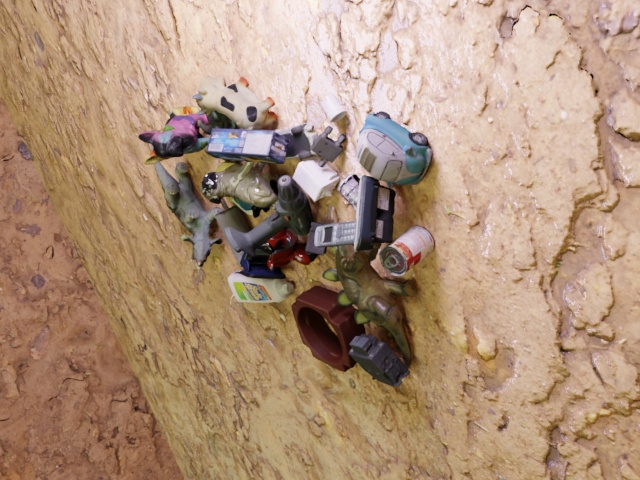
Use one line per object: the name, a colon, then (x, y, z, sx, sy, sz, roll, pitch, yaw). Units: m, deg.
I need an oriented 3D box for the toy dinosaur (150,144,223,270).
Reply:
toy dinosaur: (-0.421, -0.103, 1.679, 0.405, 0.131, 0.192, 57, 143, 11)

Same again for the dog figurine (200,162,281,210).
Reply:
dog figurine: (-0.197, -0.118, 1.344, 0.190, 0.121, 0.172, -31, 73, 25)

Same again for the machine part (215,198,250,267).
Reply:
machine part: (-0.235, -0.012, 1.556, 0.079, 0.079, 0.243, -12, 105, 51)

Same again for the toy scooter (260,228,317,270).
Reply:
toy scooter: (-0.109, 0.017, 1.387, 0.184, 0.135, 0.075, 39, 141, 25)

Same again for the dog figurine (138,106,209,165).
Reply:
dog figurine: (-0.395, -0.277, 1.433, 0.192, 0.219, 0.108, 27, 130, 34)

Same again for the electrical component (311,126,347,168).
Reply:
electrical component: (0.013, -0.199, 1.156, 0.063, 0.021, 0.094, 27, 127, -19)

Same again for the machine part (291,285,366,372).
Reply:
machine part: (0.028, 0.230, 1.414, 0.201, 0.087, 0.201, 14, 128, 49)

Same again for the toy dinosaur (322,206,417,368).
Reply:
toy dinosaur: (0.124, 0.128, 1.237, 0.199, 0.105, 0.470, -9, 114, 59)

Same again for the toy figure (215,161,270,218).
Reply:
toy figure: (-0.207, -0.140, 1.434, 0.180, 0.082, 0.089, 42, 129, 27)

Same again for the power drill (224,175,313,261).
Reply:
power drill: (-0.119, -0.049, 1.260, 0.086, 0.207, 0.231, 54, -178, 26)

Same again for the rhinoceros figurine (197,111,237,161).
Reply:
rhinoceros figurine: (-0.255, -0.292, 1.383, 0.112, 0.073, 0.190, 27, 134, 36)

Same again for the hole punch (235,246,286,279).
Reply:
hole punch: (-0.158, 0.061, 1.487, 0.116, 0.142, 0.092, 176, 94, -66)

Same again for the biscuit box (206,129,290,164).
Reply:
biscuit box: (-0.167, -0.213, 1.222, 0.203, 0.062, 0.059, 11, 85, 37)

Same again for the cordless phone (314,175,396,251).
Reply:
cordless phone: (0.059, -0.048, 1.100, 0.184, 0.088, 0.146, -6, 76, 49)

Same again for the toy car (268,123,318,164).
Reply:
toy car: (-0.072, -0.222, 1.242, 0.202, 0.056, 0.073, 1, 113, 46)

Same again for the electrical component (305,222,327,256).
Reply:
electrical component: (-0.003, -0.004, 1.296, 0.048, 0.119, 0.074, 13, 90, 5)

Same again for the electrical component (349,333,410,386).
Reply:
electrical component: (0.134, 0.286, 1.296, 0.134, 0.058, 0.115, 49, 157, -13)

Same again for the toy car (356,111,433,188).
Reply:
toy car: (0.125, -0.167, 1.020, 0.162, 0.103, 0.109, 42, 140, 16)

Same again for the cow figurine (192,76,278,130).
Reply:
cow figurine: (-0.209, -0.318, 1.258, 0.195, 0.127, 0.085, 40, 157, 20)
